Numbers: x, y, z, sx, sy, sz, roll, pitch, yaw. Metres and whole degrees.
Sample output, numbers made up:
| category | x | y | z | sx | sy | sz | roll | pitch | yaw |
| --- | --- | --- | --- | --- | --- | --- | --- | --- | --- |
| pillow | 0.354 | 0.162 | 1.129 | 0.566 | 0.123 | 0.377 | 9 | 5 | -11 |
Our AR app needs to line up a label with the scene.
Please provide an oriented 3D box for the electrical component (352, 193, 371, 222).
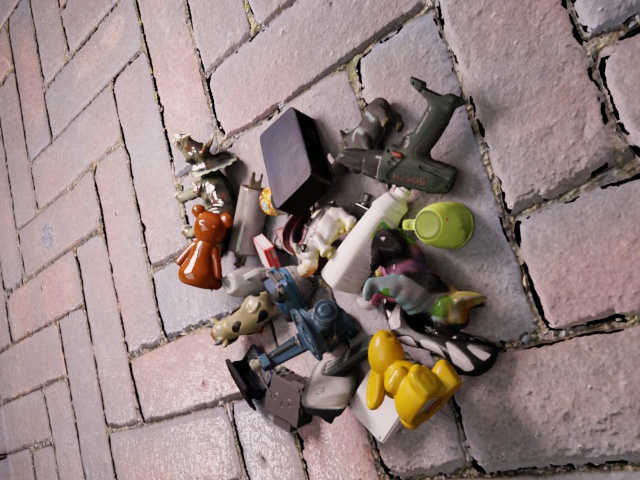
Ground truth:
| category | x | y | z | sx | sy | sz | roll | pitch | yaw |
| --- | --- | --- | --- | --- | --- | --- | --- | --- | --- |
| electrical component | 0.100 | -0.051 | 1.159 | 0.063 | 0.021 | 0.094 | 32 | 110 | 33 |

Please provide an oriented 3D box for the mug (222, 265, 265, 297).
| category | x | y | z | sx | sy | sz | roll | pitch | yaw |
| --- | --- | --- | --- | --- | --- | --- | --- | --- | --- |
| mug | -0.181 | 0.102 | 1.333 | 0.109 | 0.107 | 0.081 | -29 | 75 | 38 |

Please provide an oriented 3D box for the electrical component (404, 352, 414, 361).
| category | x | y | z | sx | sy | sz | roll | pitch | yaw |
| --- | --- | --- | --- | --- | --- | --- | --- | --- | --- |
| electrical component | 0.187 | 0.275 | 1.071 | 0.045 | 0.078 | 0.102 | -36 | 58 | -8 |

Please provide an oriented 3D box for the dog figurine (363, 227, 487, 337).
| category | x | y | z | sx | sy | sz | roll | pitch | yaw |
| --- | --- | --- | --- | --- | --- | --- | --- | --- | --- |
| dog figurine | 0.200 | 0.078 | 1.005 | 0.219 | 0.108 | 0.191 | 8 | 73 | 14 |

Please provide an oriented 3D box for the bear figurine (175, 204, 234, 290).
| category | x | y | z | sx | sy | sz | roll | pitch | yaw |
| --- | --- | --- | --- | --- | --- | --- | --- | --- | --- |
| bear figurine | -0.282 | 0.019 | 1.326 | 0.120 | 0.132 | 0.195 | 14 | 85 | 0 |

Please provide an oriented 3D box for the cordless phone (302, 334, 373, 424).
| category | x | y | z | sx | sy | sz | roll | pitch | yaw |
| --- | --- | --- | --- | --- | --- | --- | --- | --- | --- |
| cordless phone | 0.053 | 0.285 | 1.124 | 0.088 | 0.147 | 0.184 | 39 | 124 | -7 |

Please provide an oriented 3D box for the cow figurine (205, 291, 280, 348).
| category | x | y | z | sx | sy | sz | roll | pitch | yaw |
| --- | --- | --- | --- | --- | --- | --- | --- | --- | --- |
| cow figurine | -0.194 | 0.203 | 1.334 | 0.195 | 0.127 | 0.085 | -41 | 64 | 29 |

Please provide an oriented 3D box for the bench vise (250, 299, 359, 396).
| category | x | y | z | sx | sy | sz | roll | pitch | yaw |
| --- | --- | --- | --- | --- | --- | --- | --- | --- | --- |
| bench vise | -0.036 | 0.213 | 1.131 | 0.129 | 0.241 | 0.223 | 58 | 165 | 15 |

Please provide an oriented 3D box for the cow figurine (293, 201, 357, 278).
| category | x | y | z | sx | sy | sz | roll | pitch | yaw |
| --- | --- | --- | --- | --- | --- | --- | --- | --- | --- |
| cow figurine | -0.004 | -0.003 | 1.145 | 0.167 | 0.068 | 0.098 | -46 | 69 | -2 |

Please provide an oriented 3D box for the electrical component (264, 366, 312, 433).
| category | x | y | z | sx | sy | sz | roll | pitch | yaw |
| --- | --- | --- | --- | --- | --- | --- | --- | --- | --- |
| electrical component | -0.073 | 0.385 | 1.284 | 0.115 | 0.058 | 0.134 | 13 | 98 | 40 |

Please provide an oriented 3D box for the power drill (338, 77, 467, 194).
| category | x | y | z | sx | sy | sz | roll | pitch | yaw |
| --- | --- | --- | --- | --- | --- | --- | --- | --- | --- |
| power drill | 0.167 | -0.198 | 1.018 | 0.232 | 0.086 | 0.207 | 25 | 106 | 11 |

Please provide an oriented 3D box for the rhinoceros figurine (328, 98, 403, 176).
| category | x | y | z | sx | sy | sz | roll | pitch | yaw |
| --- | --- | --- | --- | --- | --- | --- | --- | --- | --- |
| rhinoceros figurine | 0.088 | -0.210 | 1.133 | 0.112 | 0.073 | 0.190 | 49 | 119 | 26 |

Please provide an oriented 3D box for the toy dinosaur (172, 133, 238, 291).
| category | x | y | z | sx | sy | sz | roll | pitch | yaw |
| --- | --- | --- | --- | --- | --- | --- | --- | --- | --- |
| toy dinosaur | -0.271 | -0.085 | 1.404 | 0.192 | 0.131 | 0.404 | -23 | 83 | 38 |

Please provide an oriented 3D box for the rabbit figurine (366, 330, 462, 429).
| category | x | y | z | sx | sy | sz | roll | pitch | yaw |
| --- | --- | --- | --- | --- | --- | --- | --- | --- | --- |
| rabbit figurine | 0.152 | 0.249 | 0.997 | 0.173 | 0.122 | 0.162 | 50 | 132 | 29 |

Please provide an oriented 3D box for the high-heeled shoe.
| category | x | y | z | sx | sy | sz | roll | pitch | yaw |
| --- | --- | --- | --- | --- | --- | --- | --- | --- | --- |
| high-heeled shoe | 0.222 | 0.157 | 1.031 | 0.145 | 0.086 | 0.249 | -42 | 70 | 27 |

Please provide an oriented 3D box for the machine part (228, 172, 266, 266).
| category | x | y | z | sx | sy | sz | roll | pitch | yaw |
| --- | --- | --- | --- | --- | --- | --- | --- | --- | --- |
| machine part | -0.176 | -0.049 | 1.346 | 0.079 | 0.079 | 0.243 | 20 | 103 | 37 |

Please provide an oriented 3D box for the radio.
| category | x | y | z | sx | sy | sz | roll | pitch | yaw |
| --- | --- | --- | --- | --- | --- | --- | --- | --- | --- |
| radio | -0.057 | -0.180 | 1.213 | 0.131 | 0.073 | 0.230 | -38 | 52 | 31 |

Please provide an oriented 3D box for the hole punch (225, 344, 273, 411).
| category | x | y | z | sx | sy | sz | roll | pitch | yaw |
| --- | --- | --- | --- | --- | --- | --- | --- | --- | --- |
| hole punch | -0.175 | 0.340 | 1.357 | 0.142 | 0.092 | 0.115 | 48 | 154 | 25 |

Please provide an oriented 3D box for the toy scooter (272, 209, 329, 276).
| category | x | y | z | sx | sy | sz | roll | pitch | yaw |
| --- | --- | --- | --- | --- | --- | --- | --- | --- | --- |
| toy scooter | -0.034 | -0.009 | 1.237 | 0.184 | 0.075 | 0.135 | 33 | 109 | 39 |

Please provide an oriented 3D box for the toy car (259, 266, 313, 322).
| category | x | y | z | sx | sy | sz | roll | pitch | yaw |
| --- | --- | --- | --- | --- | --- | --- | --- | --- | --- |
| toy car | -0.070 | 0.110 | 1.243 | 0.103 | 0.161 | 0.109 | -33 | 56 | -13 |
